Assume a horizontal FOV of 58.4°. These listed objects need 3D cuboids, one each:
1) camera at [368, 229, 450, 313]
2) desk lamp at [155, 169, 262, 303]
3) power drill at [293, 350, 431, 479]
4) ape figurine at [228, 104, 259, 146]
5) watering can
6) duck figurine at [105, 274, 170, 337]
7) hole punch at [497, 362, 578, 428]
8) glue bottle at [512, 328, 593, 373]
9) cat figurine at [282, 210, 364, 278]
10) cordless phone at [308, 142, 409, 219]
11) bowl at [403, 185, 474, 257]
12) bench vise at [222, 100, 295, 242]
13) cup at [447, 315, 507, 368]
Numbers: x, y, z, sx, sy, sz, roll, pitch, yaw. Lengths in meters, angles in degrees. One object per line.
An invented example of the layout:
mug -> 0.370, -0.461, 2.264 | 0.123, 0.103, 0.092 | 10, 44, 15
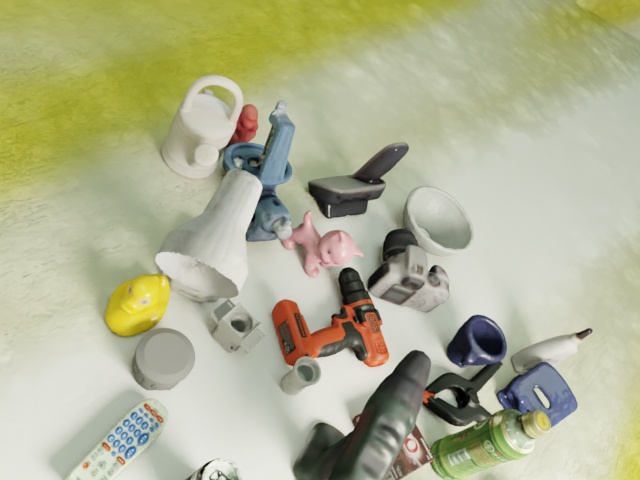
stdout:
camera -> 0.173, 0.048, 1.085 | 0.143, 0.100, 0.137 | 19, 50, -19
desk lamp -> -0.158, 0.006, 0.828 | 0.118, 0.213, 0.203 | 27, 47, -12
power drill -> 0.053, 0.268, 0.774 | 0.075, 0.208, 0.230 | 37, 46, -3
ape figurine -> -0.146, -0.218, 1.083 | 0.078, 0.092, 0.076 | -14, 66, -38
watering can -> -0.191, -0.193, 0.966 | 0.101, 0.193, 0.172 | -9, 63, -36
duck figurine -> -0.249, 0.078, 0.806 | 0.077, 0.086, 0.105 | 40, 46, 0
hole punch -> 0.402, 0.296, 1.056 | 0.101, 0.091, 0.108 | -21, 71, -40
glue bottle -> 0.452, 0.209, 1.094 | 0.078, 0.173, 0.037 | 12, 52, -25
cat figurine -> 0.009, 0.004, 1.002 | 0.128, 0.117, 0.067 | 48, 46, 7
cordless phone -> 0.076, -0.129, 1.094 | 0.148, 0.184, 0.094 | -15, 67, -39
bowl -> 0.234, -0.027, 1.197 | 0.168, 0.074, 0.167 | 17, 51, -21
bench vise -> -0.076, -0.112, 0.961 | 0.122, 0.219, 0.207 | -28, 75, -42
cup -> 0.270, 0.202, 1.039 | 0.091, 0.094, 0.118 | 47, 46, 6
